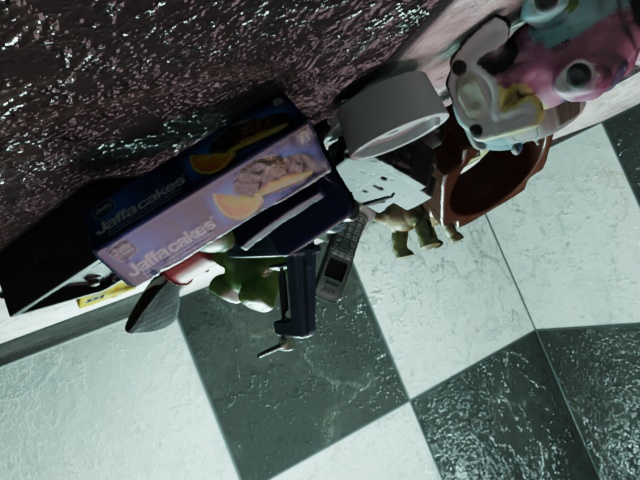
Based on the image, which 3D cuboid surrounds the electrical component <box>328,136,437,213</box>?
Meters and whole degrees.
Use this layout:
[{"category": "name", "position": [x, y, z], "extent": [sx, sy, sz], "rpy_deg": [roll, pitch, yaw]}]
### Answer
[{"category": "electrical component", "position": [0.081, -0.090, 0.689], "extent": [0.115, 0.134, 0.058], "rpy_deg": [-31, -145, 63]}]

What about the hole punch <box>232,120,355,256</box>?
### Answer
[{"category": "hole punch", "position": [-0.042, -0.054, 0.554], "extent": [0.142, 0.116, 0.092], "rpy_deg": [-35, 164, 21]}]

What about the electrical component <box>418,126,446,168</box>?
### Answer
[{"category": "electrical component", "position": [0.129, -0.134, 0.694], "extent": [0.063, 0.094, 0.021], "rpy_deg": [-25, -155, 51]}]

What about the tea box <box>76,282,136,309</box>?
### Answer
[{"category": "tea box", "position": [-0.324, 0.049, 0.808], "extent": [0.098, 0.068, 0.169], "rpy_deg": [-21, 178, -26]}]

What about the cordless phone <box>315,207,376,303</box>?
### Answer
[{"category": "cordless phone", "position": [-0.002, -0.003, 0.860], "extent": [0.146, 0.184, 0.089], "rpy_deg": [23, 166, -21]}]

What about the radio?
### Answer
[{"category": "radio", "position": [-0.248, 0.009, 0.600], "extent": [0.230, 0.073, 0.131], "rpy_deg": [-24, 175, 34]}]

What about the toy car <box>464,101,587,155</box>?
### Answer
[{"category": "toy car", "position": [0.256, -0.164, 0.635], "extent": [0.162, 0.109, 0.103], "rpy_deg": [-26, -148, -2]}]

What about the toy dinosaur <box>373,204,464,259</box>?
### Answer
[{"category": "toy dinosaur", "position": [0.171, -0.065, 1.091], "extent": [0.105, 0.198, 0.471], "rpy_deg": [-25, 169, 33]}]

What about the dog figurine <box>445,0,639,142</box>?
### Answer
[{"category": "dog figurine", "position": [0.255, -0.187, 0.537], "extent": [0.219, 0.108, 0.191], "rpy_deg": [-23, 177, -36]}]

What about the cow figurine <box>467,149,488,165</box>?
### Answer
[{"category": "cow figurine", "position": [0.254, -0.167, 1.012], "extent": [0.195, 0.085, 0.127], "rpy_deg": [-22, -177, 40]}]

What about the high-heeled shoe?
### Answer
[{"category": "high-heeled shoe", "position": [-0.299, 0.080, 0.929], "extent": [0.145, 0.086, 0.249], "rpy_deg": [7, -158, 18]}]

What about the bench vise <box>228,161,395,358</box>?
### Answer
[{"category": "bench vise", "position": [-0.031, 0.021, 0.673], "extent": [0.224, 0.240, 0.129], "rpy_deg": [-1, -177, 36]}]

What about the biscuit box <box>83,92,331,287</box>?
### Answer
[{"category": "biscuit box", "position": [-0.095, -0.042, 0.456], "extent": [0.203, 0.063, 0.059], "rpy_deg": [-33, 137, -4]}]

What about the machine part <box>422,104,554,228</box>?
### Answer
[{"category": "machine part", "position": [0.240, -0.127, 0.802], "extent": [0.201, 0.087, 0.200], "rpy_deg": [-31, 148, -8]}]

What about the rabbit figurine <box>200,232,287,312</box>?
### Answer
[{"category": "rabbit figurine", "position": [-0.120, 0.005, 0.796], "extent": [0.121, 0.170, 0.159], "rpy_deg": [20, -110, 49]}]
